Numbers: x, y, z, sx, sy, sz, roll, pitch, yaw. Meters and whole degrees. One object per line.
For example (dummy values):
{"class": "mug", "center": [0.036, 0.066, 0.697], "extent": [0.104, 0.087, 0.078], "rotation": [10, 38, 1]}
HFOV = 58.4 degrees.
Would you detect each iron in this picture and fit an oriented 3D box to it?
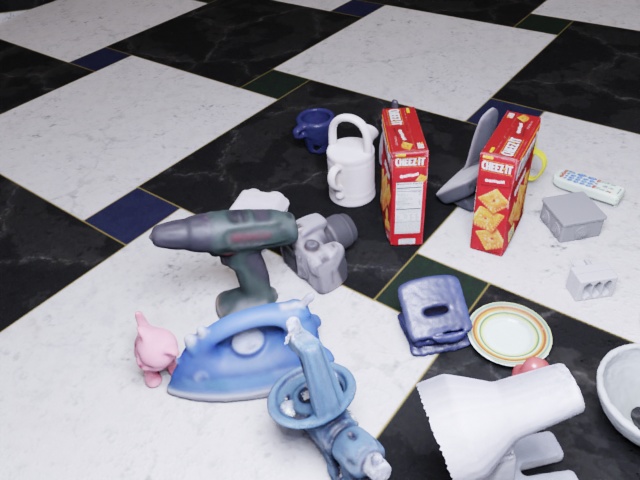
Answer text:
{"class": "iron", "center": [-0.114, 0.155, 0.857], "extent": [0.258, 0.142, 0.118], "rotation": [-13, 41, -10]}

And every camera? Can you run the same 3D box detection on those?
{"class": "camera", "center": [0.010, 0.004, 1.054], "extent": [0.137, 0.101, 0.142], "rotation": [-27, 45, -24]}

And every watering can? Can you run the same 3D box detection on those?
{"class": "watering can", "center": [0.065, -0.178, 1.190], "extent": [0.100, 0.194, 0.173], "rotation": [3, 41, 10]}

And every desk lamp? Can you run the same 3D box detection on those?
{"class": "desk lamp", "center": [0.216, 0.233, 0.677], "extent": [0.203, 0.214, 0.117], "rotation": [-10, 41, -6]}

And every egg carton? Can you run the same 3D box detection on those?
{"class": "egg carton", "center": [-0.129, -0.043, 1.147], "extent": [0.107, 0.069, 0.150], "rotation": [8, 42, 15]}

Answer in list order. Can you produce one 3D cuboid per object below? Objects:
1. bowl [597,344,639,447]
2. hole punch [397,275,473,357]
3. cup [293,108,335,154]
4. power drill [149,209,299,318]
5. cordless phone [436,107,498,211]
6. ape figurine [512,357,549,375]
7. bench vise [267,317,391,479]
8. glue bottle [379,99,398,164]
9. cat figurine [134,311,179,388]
{"class": "bowl", "center": [0.454, 0.226, 0.771], "extent": [0.167, 0.075, 0.167], "rotation": [-3, 40, 3]}
{"class": "hole punch", "center": [0.183, 0.119, 0.910], "extent": [0.108, 0.091, 0.101], "rotation": [-10, 41, -6]}
{"class": "cup", "center": [-0.016, -0.247, 1.356], "extent": [0.091, 0.095, 0.118], "rotation": [28, 50, 33]}
{"class": "power drill", "center": [-0.144, 0.036, 0.948], "extent": [0.230, 0.209, 0.075], "rotation": [-15, 41, -12]}
{"class": "cordless phone", "center": [0.307, -0.167, 1.161], "extent": [0.093, 0.185, 0.148], "rotation": [24, 48, 29]}
{"class": "ape figurine", "center": [0.298, 0.200, 0.802], "extent": [0.076, 0.092, 0.077], "rotation": [-13, 41, -9]}
{"class": "bench vise", "center": [0.018, 0.202, 0.729], "extent": [0.206, 0.220, 0.122], "rotation": [22, 47, 28]}
{"class": "glue bottle", "center": [0.162, -0.230, 1.257], "extent": [0.037, 0.173, 0.078], "rotation": [-28, 45, -24]}
{"class": "cat figurine", "center": [-0.256, 0.161, 0.883], "extent": [0.067, 0.118, 0.127], "rotation": [-24, 44, -21]}
